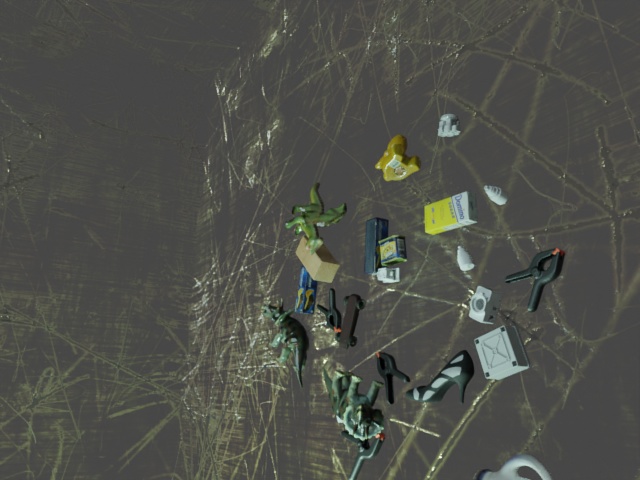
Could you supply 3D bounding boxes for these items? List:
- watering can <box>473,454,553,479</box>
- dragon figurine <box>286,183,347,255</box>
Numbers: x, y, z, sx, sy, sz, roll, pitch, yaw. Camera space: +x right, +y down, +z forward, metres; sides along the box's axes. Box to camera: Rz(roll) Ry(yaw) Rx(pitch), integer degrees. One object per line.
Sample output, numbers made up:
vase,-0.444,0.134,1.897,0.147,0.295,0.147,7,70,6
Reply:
watering can,0.450,0.669,1.170,0.103,0.352,0.222,13,-17,-31
dragon figurine,0.007,-0.108,2.151,0.242,0.419,0.119,1,-40,30
